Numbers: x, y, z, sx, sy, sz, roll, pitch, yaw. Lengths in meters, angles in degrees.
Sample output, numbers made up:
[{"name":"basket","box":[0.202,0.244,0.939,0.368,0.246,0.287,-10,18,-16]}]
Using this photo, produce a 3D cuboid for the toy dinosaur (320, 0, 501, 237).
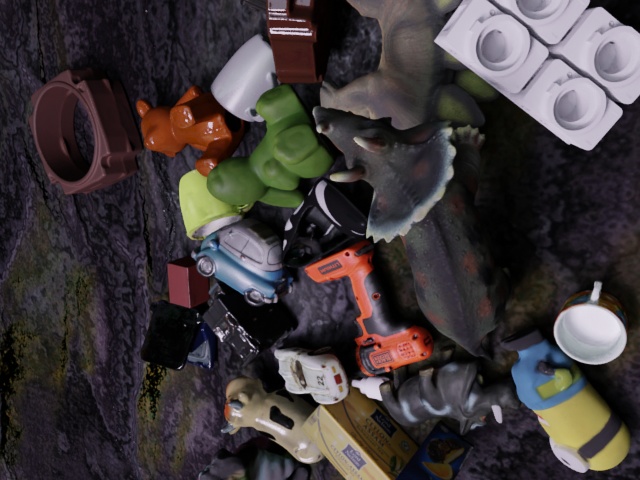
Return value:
[{"name":"toy dinosaur","box":[0.106,-0.174,0.641,0.199,0.105,0.470,11,117,25]}]

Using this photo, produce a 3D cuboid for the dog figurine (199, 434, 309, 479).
[{"name":"dog figurine","box":[-0.121,0.406,0.873,0.109,0.219,0.191,14,110,32]}]

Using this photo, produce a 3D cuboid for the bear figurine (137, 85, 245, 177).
[{"name":"bear figurine","box":[-0.219,-0.167,0.830,0.196,0.132,0.120,-1,125,28]}]

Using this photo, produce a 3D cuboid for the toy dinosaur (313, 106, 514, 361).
[{"name":"toy dinosaur","box":[0.136,0.022,0.570,0.131,0.192,0.404,-16,111,31]}]

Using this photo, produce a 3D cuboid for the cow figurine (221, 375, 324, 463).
[{"name":"cow figurine","box":[-0.071,0.286,0.863,0.195,0.127,0.085,29,114,20]}]

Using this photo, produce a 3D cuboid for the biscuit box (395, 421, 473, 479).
[{"name":"biscuit box","box":[0.131,0.319,0.699,0.059,0.202,0.062,36,118,20]}]

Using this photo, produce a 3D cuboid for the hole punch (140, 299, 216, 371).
[{"name":"hole punch","box":[-0.248,0.176,0.980,0.142,0.092,0.115,7,77,33]}]

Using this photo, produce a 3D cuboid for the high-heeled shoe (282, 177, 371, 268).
[{"name":"high-heeled shoe","box":[-0.001,-0.002,0.699,0.086,0.249,0.145,29,97,-13]}]

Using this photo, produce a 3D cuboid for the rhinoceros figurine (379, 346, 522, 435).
[{"name":"rhinoceros figurine","box":[0.171,0.209,0.722,0.190,0.073,0.112,-23,89,35]}]

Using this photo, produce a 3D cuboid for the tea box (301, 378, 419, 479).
[{"name":"tea box","box":[0.067,0.302,0.799,0.170,0.098,0.068,42,122,14]}]

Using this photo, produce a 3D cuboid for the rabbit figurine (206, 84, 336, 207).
[{"name":"rabbit figurine","box":[-0.072,-0.108,0.739,0.170,0.159,0.121,-29,69,10]}]

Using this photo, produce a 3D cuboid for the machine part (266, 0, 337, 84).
[{"name":"machine part","box":[-0.016,-0.277,0.644,0.056,0.179,0.179,7,108,8]}]

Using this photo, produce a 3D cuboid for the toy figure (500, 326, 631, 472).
[{"name":"toy figure","box":[0.290,0.187,0.638,0.089,0.082,0.180,-32,83,32]}]

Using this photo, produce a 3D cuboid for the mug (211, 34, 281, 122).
[{"name":"mug","box":[-0.090,-0.226,0.755,0.107,0.080,0.110,-50,49,26]}]

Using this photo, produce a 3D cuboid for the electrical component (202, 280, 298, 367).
[{"name":"electrical component","box":[-0.115,0.119,0.852,0.134,0.115,0.058,49,121,9]}]

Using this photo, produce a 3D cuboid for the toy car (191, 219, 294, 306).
[{"name":"toy car","box":[-0.110,0.022,0.825,0.162,0.109,0.102,32,117,19]}]

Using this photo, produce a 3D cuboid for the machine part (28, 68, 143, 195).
[{"name":"machine part","box":[-0.434,-0.194,0.984,0.201,0.087,0.201,-14,94,34]}]

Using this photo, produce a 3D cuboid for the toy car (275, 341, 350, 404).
[{"name":"toy car","box":[-0.018,0.198,0.811,0.202,0.056,0.073,-14,95,62]}]

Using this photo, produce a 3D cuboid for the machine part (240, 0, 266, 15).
[{"name":"machine part","box":[-0.051,-0.364,0.709,0.084,0.039,0.138,20,110,-19]}]
